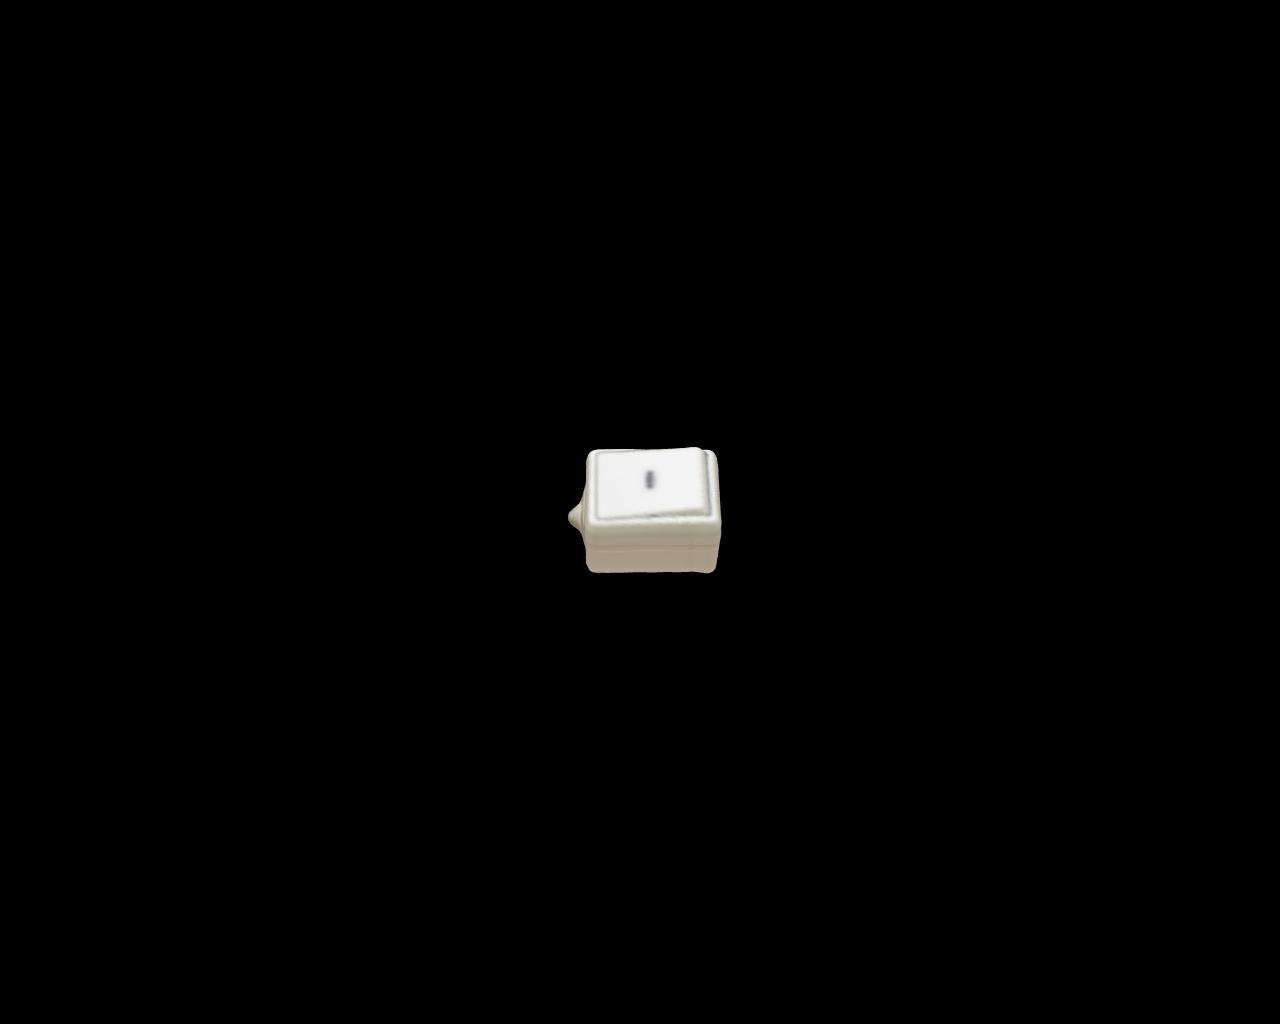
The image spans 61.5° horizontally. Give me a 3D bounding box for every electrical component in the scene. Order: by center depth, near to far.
[{"bbox_3d":[0.001,-0.003,0.650,0.096,0.062,0.061,0,-37,0],"label":"electrical component"}]
